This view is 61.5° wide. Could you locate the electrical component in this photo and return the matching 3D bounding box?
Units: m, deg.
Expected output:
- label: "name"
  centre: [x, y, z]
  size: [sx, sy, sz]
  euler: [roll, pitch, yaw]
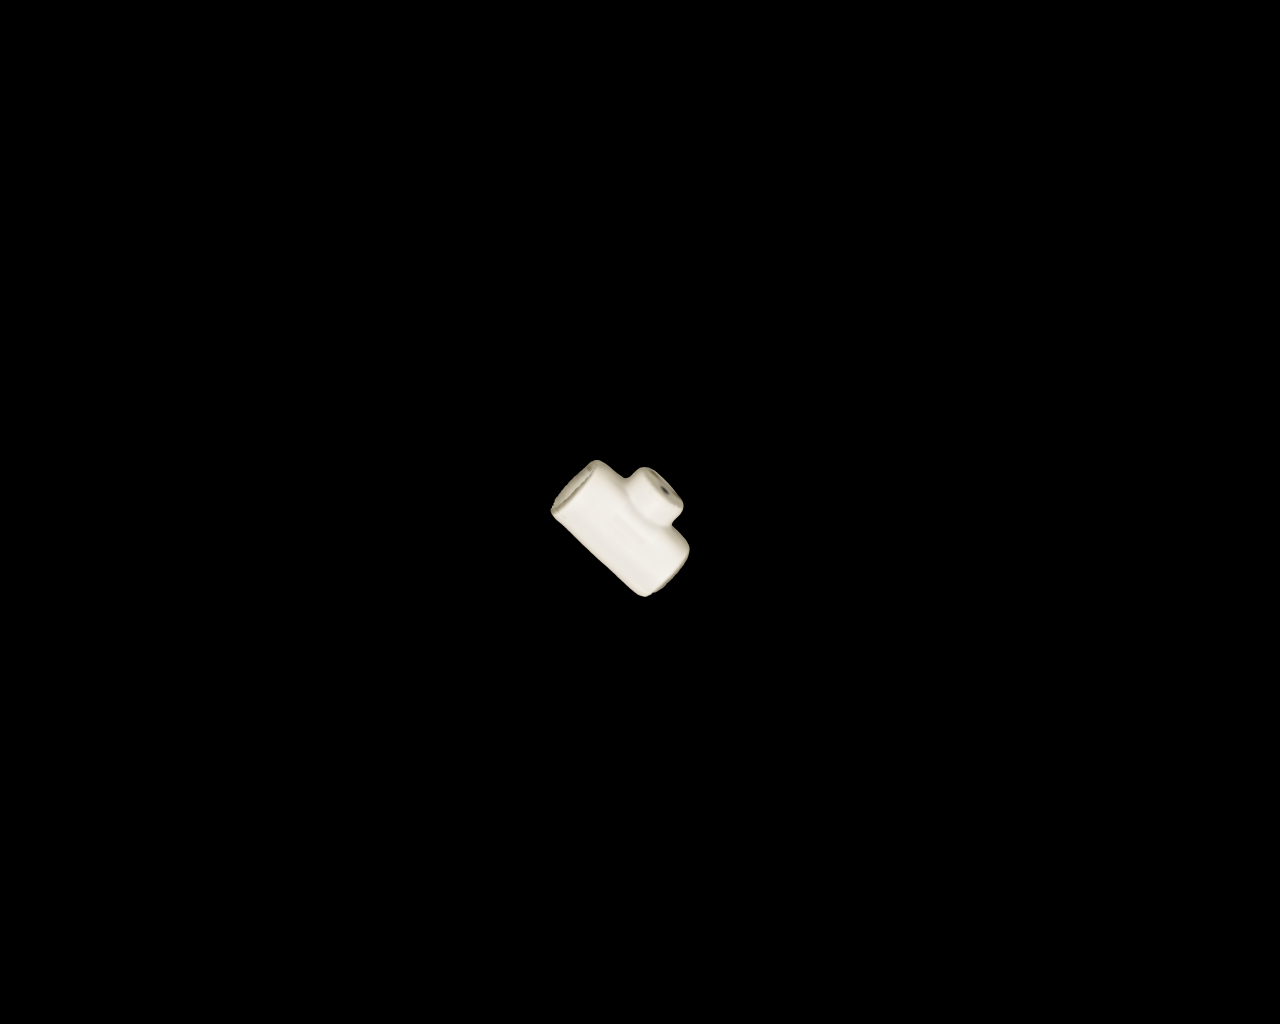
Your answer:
- label: "electrical component"
  centre: [0.001, -0.003, 0.650]
  size: [0.077, 0.079, 0.043]
  euler: [43, 12, -11]
